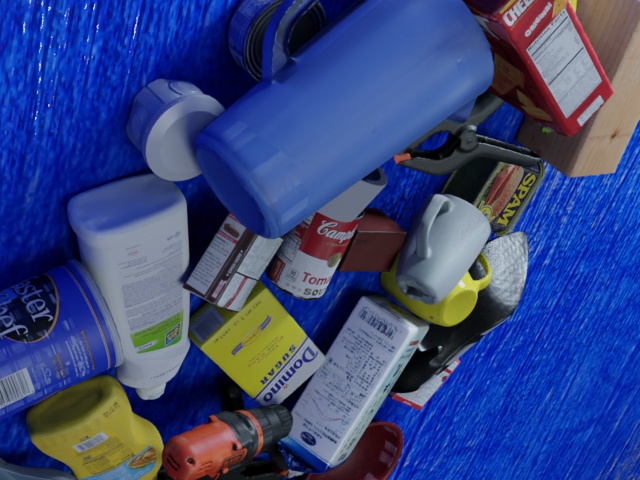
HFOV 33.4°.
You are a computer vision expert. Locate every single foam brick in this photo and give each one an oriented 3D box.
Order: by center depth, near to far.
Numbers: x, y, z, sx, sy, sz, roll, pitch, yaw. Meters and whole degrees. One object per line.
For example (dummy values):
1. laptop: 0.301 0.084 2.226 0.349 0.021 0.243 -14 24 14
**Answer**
1. foam brick: 0.042 -0.001 1.133 0.078 0.051 0.053 3 120 -43

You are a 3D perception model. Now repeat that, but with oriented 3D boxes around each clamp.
1. clamp: 0.157 -0.105 1.120 0.171 0.039 0.120 -23 117 0
2. clamp: -0.108 0.253 1.233 0.164 0.036 0.209 -44 142 4

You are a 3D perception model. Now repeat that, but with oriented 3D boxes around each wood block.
1. wood block: 0.311 -0.182 1.183 0.090 0.090 0.206 -8 128 -39

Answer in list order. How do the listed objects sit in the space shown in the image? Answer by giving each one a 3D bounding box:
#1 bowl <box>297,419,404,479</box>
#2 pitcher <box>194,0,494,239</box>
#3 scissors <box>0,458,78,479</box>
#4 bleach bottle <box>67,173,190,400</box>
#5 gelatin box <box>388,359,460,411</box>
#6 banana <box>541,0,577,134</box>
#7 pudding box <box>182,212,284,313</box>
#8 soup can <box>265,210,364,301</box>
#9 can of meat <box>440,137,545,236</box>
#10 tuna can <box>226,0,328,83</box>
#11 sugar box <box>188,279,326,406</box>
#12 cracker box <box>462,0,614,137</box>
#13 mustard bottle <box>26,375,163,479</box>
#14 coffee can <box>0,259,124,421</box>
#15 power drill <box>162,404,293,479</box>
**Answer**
1. bowl: 0.028 0.278 1.360 0.161 0.055 0.162 -24 136 -25
2. pitcher: 0.012 -0.120 0.890 0.242 0.149 0.145 -39 165 -16
3. scissors: -0.296 0.214 1.024 0.096 0.016 0.202 -10 137 3
4. bleach bottle: -0.170 0.060 0.991 0.102 0.068 0.251 -21 137 -26
5. gelatin box: 0.130 0.172 1.380 0.089 0.030 0.073 -51 140 7
6. banana: 0.250 -0.215 1.118 0.037 0.069 0.198 -1 112 0
7. pudding box: -0.079 0.020 1.009 0.090 0.039 0.113 -59 171 -2
8. soup can: -0.007 0.001 1.079 0.068 0.069 0.102 2 123 -43
9. can of meat: 0.194 -0.062 1.211 0.083 0.057 0.102 14 112 -44
10. tuna can: -0.037 -0.178 0.922 0.086 0.034 0.086 -23 136 -25
11. sugar box: -0.065 0.111 1.140 0.093 0.048 0.176 -42 140 -4
12. cracker box: 0.160 -0.200 0.975 0.072 0.164 0.213 -49 141 1
13. mustard bottle: -0.213 0.212 1.085 0.096 0.058 0.191 -27 140 -2
14. coffee can: -0.253 0.090 0.909 0.140 0.103 0.103 -25 137 -23
15. power drill: -0.122 0.259 1.142 0.184 0.057 0.188 -8 133 -53
